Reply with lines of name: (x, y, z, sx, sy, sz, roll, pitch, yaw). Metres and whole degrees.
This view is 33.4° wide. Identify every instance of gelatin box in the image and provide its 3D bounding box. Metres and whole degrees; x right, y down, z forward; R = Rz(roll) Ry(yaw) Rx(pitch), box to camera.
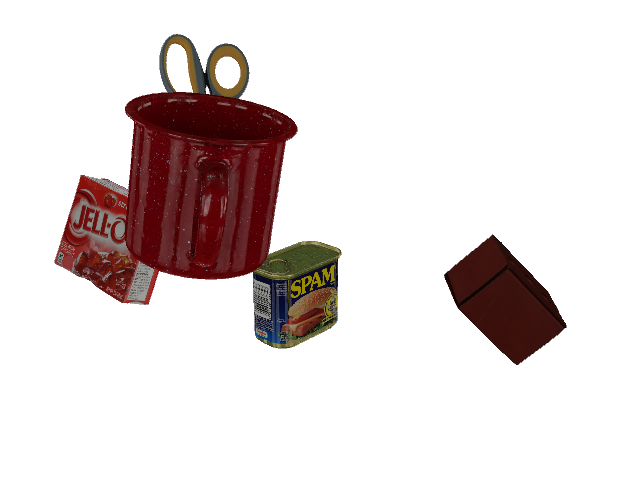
gelatin box: (-0.156, -0.002, 0.801, 0.089, 0.073, 0.030, 25, 10, 36)

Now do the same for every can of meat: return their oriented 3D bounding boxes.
can of meat: (-0.025, 0.057, 1.121, 0.058, 0.084, 0.101, 18, 27, 39)

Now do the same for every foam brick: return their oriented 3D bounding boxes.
foam brick: (0.143, 0.047, 0.825, 0.078, 0.051, 0.053, 43, 16, -24)

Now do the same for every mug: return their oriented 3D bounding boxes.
mug: (-0.062, -0.026, 0.578, 0.093, 0.081, 0.117, 4, 22, -14)

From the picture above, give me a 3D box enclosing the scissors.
scissors: (-0.093, -0.103, 1.012, 0.096, 0.202, 0.016, -19, -2, -25)
